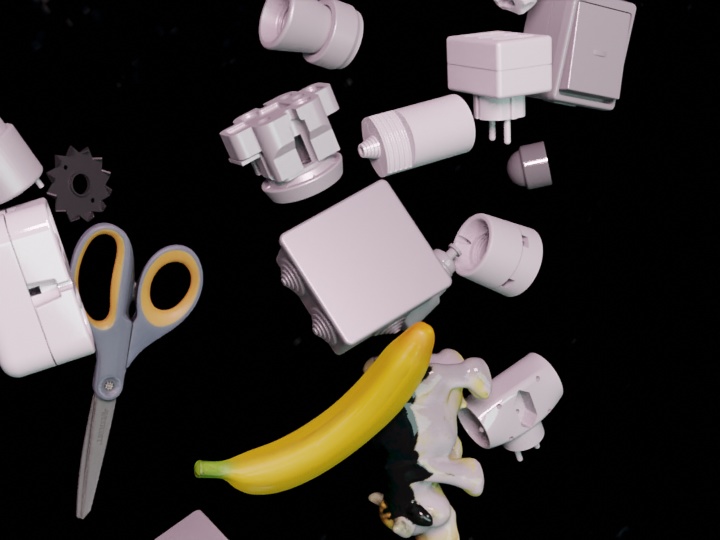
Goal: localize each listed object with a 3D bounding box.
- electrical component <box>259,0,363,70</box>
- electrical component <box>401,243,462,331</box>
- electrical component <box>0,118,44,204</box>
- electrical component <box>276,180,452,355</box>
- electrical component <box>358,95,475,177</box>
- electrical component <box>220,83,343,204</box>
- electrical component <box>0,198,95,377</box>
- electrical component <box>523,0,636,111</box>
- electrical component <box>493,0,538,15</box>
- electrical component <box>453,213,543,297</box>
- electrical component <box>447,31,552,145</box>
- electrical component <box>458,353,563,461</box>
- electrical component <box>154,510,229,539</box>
[{"bbox_3d":[-0.032,-0.158,0.702,0.055,0.045,0.045,12,98,-32],"label":"electrical component"},{"bbox_3d":[0.044,0.011,0.797,0.078,0.040,0.040,-44,120,-13],"label":"electrical component"},{"bbox_3d":[-0.219,-0.073,0.623,0.040,0.040,0.078,-38,118,-15],"label":"electrical component"},{"bbox_3d":[0.000,0.000,0.743,0.100,0.048,0.099,-30,81,-19],"label":"electrical component"},{"bbox_3d":[0.036,-0.094,0.760,0.081,0.043,0.043,-18,112,-24],"label":"electrical component"},{"bbox_3d":[-0.045,-0.081,0.710,0.078,0.058,0.057,-31,114,-20],"label":"electrical component"},{"bbox_3d":[-0.202,0.012,0.642,0.059,0.054,0.095,-18,106,-12],"label":"electrical component"},{"bbox_3d":[0.162,-0.170,0.799,0.062,0.061,0.096,4,102,-30],"label":"electrical component"},{"bbox_3d":[0.120,-0.219,0.772,0.043,0.043,0.062,43,80,-31],"label":"electrical component"},{"bbox_3d":[0.103,-0.013,0.816,0.047,0.055,0.055,19,94,-29],"label":"electrical component"},{"bbox_3d":[0.100,-0.129,0.773,0.047,0.066,0.076,-12,110,-26],"label":"electrical component"},{"bbox_3d":[0.126,0.120,0.872,0.077,0.043,0.079,-32,117,-19],"label":"electrical component"},{"bbox_3d":[-0.123,0.217,0.728,0.100,0.100,0.048,-34,105,-17],"label":"electrical component"}]
